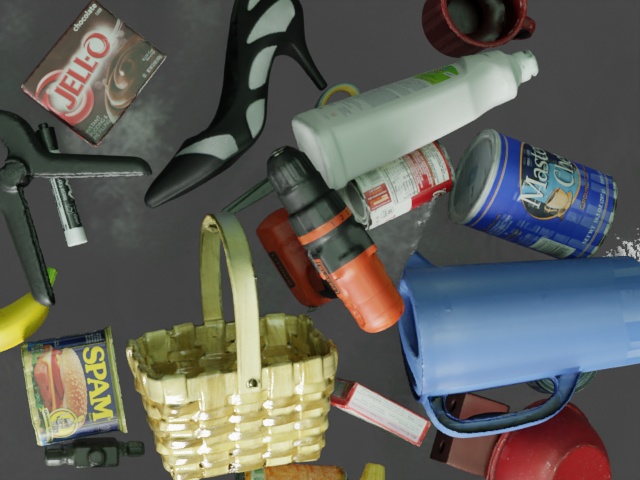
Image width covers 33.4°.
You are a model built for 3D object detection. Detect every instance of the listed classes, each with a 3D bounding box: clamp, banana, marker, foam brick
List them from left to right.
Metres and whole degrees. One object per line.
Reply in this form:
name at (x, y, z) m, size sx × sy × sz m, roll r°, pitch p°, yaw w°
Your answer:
banana at (-0.338, 0.079, 0.993) m, size 0.197 × 0.037 × 0.069 m, roll -11°, pitch 66°, yaw -16°
clamp at (-0.274, -0.064, 0.998) m, size 0.210 × 0.036 × 0.164 m, roll 43°, pitch 84°, yaw 1°
marker at (-0.250, -0.054, 1.028) m, size 0.020 × 0.020 × 0.121 m, roll -17°, pitch 91°, yaw -14°
foam brick at (0.153, 0.198, 1.097) m, size 0.051 × 0.053 × 0.078 m, roll 18°, pitch 82°, yaw -12°

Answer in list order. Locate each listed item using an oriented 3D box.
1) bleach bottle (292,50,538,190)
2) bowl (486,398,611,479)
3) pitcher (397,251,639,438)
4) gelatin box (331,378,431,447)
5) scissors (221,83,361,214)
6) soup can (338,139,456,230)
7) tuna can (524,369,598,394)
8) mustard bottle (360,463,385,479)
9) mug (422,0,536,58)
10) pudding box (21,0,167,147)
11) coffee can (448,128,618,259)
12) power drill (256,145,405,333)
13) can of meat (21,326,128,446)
bleach bottle at (0.104, -0.131, 1.053) m, size 0.250 × 0.103 × 0.068 m, roll -22°, pitch 115°, yaw -11°
bowl at (0.246, 0.246, 1.088) m, size 0.161 × 0.055 × 0.162 m, roll -4°, pitch 98°, yaw -33°
pitcher at (0.201, 0.091, 1.050) m, size 0.242 × 0.145 × 0.149 m, roll -6°, pitch 115°, yaw -4°
gelatin box at (0.058, 0.170, 1.064) m, size 0.089 × 0.073 × 0.030 m, roll 29°, pitch 80°, yaw -11°
scissors at (-0.022, -0.097, 1.088) m, size 0.201 × 0.016 × 0.096 m, roll -19°, pitch 90°, yaw -14°
soup can at (0.077, -0.060, 1.083) m, size 0.102 × 0.069 × 0.068 m, roll -26°, pitch 93°, yaw -14°
tuna can at (0.253, 0.122, 1.134) m, size 0.086 × 0.034 × 0.086 m, roll 1°, pitch 87°, yaw -14°
mustard bottle at (0.034, 0.305, 0.994) m, size 0.096 × 0.058 × 0.191 m, roll 6°, pitch 73°, yaw 20°
mug at (0.166, -0.233, 1.107) m, size 0.117 × 0.082 × 0.093 m, roll 14°, pitch 84°, yaw -13°
pudding box at (-0.218, -0.160, 1.031) m, size 0.090 × 0.039 × 0.113 m, roll 38°, pitch 80°, yaw -9°
coffee can at (0.217, -0.044, 1.099) m, size 0.140 × 0.103 × 0.103 m, roll 19°, pitch 83°, yaw -12°
power drill at (-0.007, 0.001, 0.999) m, size 0.057 × 0.188 × 0.184 m, roll -33°, pitch 96°, yaw -12°
can of meat at (-0.231, 0.138, 1.004) m, size 0.084 × 0.057 × 0.102 m, roll -9°, pitch 89°, yaw -12°
